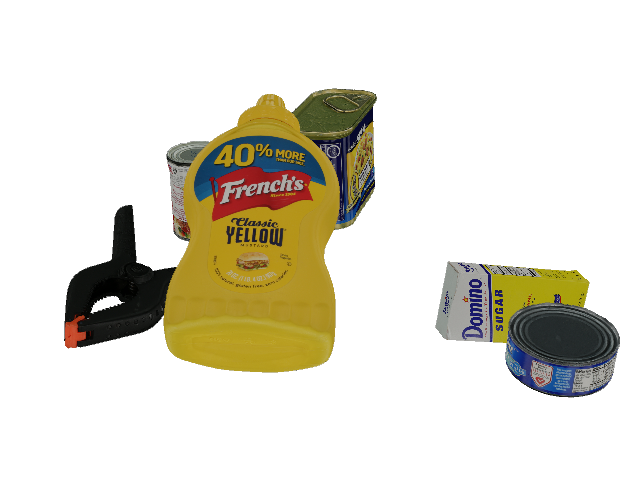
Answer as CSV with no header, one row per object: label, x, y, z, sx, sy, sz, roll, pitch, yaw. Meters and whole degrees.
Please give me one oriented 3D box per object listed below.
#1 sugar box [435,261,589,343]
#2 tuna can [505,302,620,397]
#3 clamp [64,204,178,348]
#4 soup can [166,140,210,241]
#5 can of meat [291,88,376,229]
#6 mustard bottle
sugar box,0.239,0.080,1.331,0.176,0.093,0.048,3,19,-15
tuna can,0.189,0.085,0.838,0.086,0.034,0.086,1,29,-1
clamp,-0.183,0.035,1.027,0.165,0.036,0.209,26,36,23
soup can,-0.145,-0.059,1.260,0.068,0.102,0.068,-2,28,1
can of meat,0.010,-0.067,0.862,0.057,0.084,0.102,5,28,18
mustard bottle,-0.036,-0.015,0.649,0.096,0.191,0.058,2,-38,1
